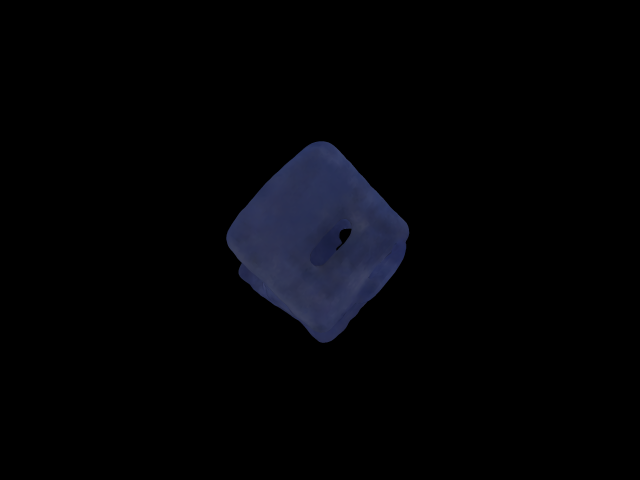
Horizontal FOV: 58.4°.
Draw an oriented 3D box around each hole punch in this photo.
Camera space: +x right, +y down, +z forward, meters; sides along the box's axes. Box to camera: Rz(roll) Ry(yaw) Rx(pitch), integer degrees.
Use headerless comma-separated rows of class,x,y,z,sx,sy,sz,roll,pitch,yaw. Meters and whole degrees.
hole punch,0.004,0.001,0.400,0.101,0.091,0.109,37,71,15
